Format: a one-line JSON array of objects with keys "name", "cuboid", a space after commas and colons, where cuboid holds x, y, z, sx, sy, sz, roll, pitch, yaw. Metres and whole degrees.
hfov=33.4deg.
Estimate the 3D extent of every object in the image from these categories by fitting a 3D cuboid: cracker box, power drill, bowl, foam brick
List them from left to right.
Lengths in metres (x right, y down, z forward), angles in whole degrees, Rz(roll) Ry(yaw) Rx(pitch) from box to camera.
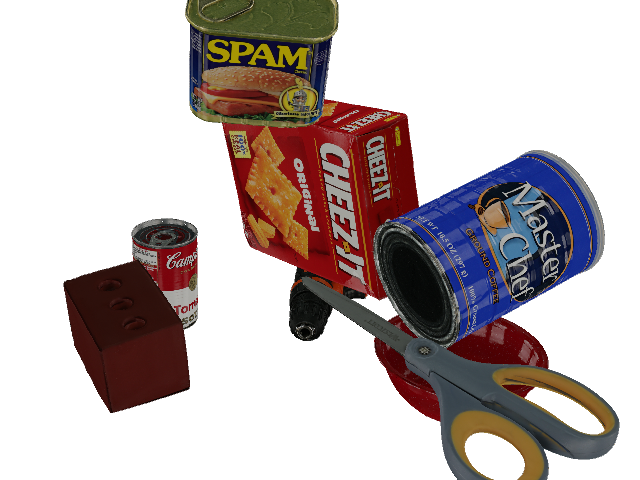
[{"name": "foam brick", "cuboid": [-0.120, 0.058, 0.659, 0.052, 0.051, 0.078, -17, 37, -24]}, {"name": "cracker box", "cuboid": [-0.002, -0.051, 1.030, 0.072, 0.164, 0.214, -26, 28, -31]}, {"name": "power drill", "cuboid": [0.059, 0.058, 1.234, 0.187, 0.057, 0.184, 1, 28, 6]}, {"name": "bowl", "cuboid": [0.129, 0.124, 1.002, 0.162, 0.055, 0.162, 3, 27, -1]}]

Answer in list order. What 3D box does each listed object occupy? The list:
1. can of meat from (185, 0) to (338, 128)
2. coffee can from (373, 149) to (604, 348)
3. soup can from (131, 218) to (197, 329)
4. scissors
[{"name": "can of meat", "cuboid": [-0.042, -0.127, 0.742, 0.102, 0.057, 0.084, 5, -42, -3]}, {"name": "coffee can", "cuboid": [0.126, 0.005, 0.801, 0.140, 0.103, 0.103, -26, 10, -21]}, {"name": "soup can", "cuboid": [-0.162, 0.037, 1.118, 0.068, 0.102, 0.068, 2, 25, -1]}, {"name": "scissors", "cuboid": [0.052, 0.075, 0.557, 0.202, 0.016, 0.096, 19, 42, 26]}]
